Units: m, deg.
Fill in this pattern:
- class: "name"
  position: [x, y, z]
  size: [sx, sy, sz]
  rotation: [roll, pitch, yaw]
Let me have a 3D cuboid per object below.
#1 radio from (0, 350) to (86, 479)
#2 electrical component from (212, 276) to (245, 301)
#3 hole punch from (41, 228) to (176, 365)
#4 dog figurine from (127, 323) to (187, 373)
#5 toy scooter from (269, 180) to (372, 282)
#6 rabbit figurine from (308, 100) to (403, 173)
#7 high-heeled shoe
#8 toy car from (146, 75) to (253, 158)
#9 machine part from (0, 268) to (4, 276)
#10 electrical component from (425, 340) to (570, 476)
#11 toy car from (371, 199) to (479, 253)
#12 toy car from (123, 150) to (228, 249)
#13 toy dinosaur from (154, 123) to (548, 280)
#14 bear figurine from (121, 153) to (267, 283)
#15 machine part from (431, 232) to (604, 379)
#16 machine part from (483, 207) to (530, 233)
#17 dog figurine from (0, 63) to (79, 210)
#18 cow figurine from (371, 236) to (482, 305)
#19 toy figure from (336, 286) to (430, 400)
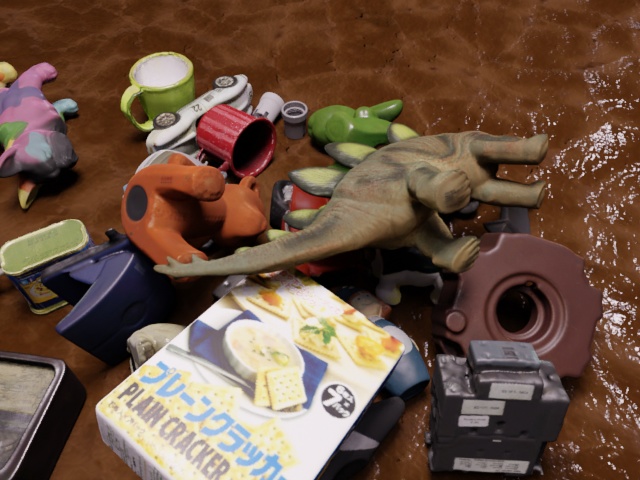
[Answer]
- class: "radio"
  position: [-0.372, 0.178, 0.534]
  size: [0.230, 0.073, 0.131]
  rotation: [5, 52, 5]
- class: "electrical component"
  position: [-0.099, 0.062, 0.657]
  size: [0.094, 0.021, 0.063]
  rotation: [33, 59, 23]
- class: "hole punch"
  position: [-0.224, 0.066, 0.591]
  size: [0.116, 0.142, 0.092]
  rotation: [-28, 54, -4]
- class: "dog figurine"
  position: [-0.092, 0.135, 0.567]
  size: [0.190, 0.121, 0.172]
  rotation: [-14, 55, -28]
- class: "toy scooter"
  position: [-0.001, -0.002, 0.675]
  size: [0.135, 0.075, 0.184]
  rotation: [5, 51, -2]
- class: "rabbit figurine"
  position: [0.052, -0.155, 0.773]
  size: [0.159, 0.121, 0.170]
  rotation: [-20, 39, -19]
- class: "high-heeled shoe"
  position: [0.015, 0.256, 0.475]
  size: [0.249, 0.086, 0.145]
  rotation: [-30, 65, -20]
- class: "toy car"
  position: [-0.175, -0.179, 0.814]
  size: [0.056, 0.073, 0.202]
  rotation: [32, 59, 27]
- class: "machine part"
  position: [-0.473, 0.079, 0.611]
  size: [0.243, 0.079, 0.079]
  rotation: [-27, 57, -21]
- class: "electrical component"
  position: [0.164, 0.158, 0.509]
  size: [0.115, 0.134, 0.058]
  rotation: [3, 28, -1]
- class: "toy car"
  position: [0.137, -0.054, 0.704]
  size: [0.202, 0.089, 0.053]
  rotation: [-26, 38, -19]
- class: "toy car"
  position: [-0.187, -0.068, 0.711]
  size: [0.162, 0.102, 0.109]
  rotation: [27, 56, 18]
- class: "toy dinosaur"
  position: [0.075, -0.043, 0.548]
  size: [0.471, 0.104, 0.199]
  rotation: [-23, 30, -34]
- class: "bear figurine"
  position: [-0.114, -0.022, 0.600]
  size: [0.132, 0.195, 0.120]
  rotation: [19, 96, 37]
- class: "machine part"
  position: [0.209, 0.076, 0.570]
  size: [0.179, 0.056, 0.179]
  rotation: [0, 86, -5]
- class: "machine part"
  position: [0.249, -0.020, 0.697]
  size: [0.084, 0.039, 0.139]
  rotation: [39, 44, -16]
- class: "dog figurine"
  position: [-0.442, -0.150, 0.774]
  size: [0.192, 0.108, 0.219]
  rotation: [-3, 54, -4]
- class: "cow figurine"
  position: [0.148, 0.027, 0.637]
  size: [0.167, 0.098, 0.068]
  rotation: [2, 47, 0]
- class: "toy figure"
  position: [0.064, 0.105, 0.604]
  size: [0.064, 0.057, 0.155]
  rotation: [8, 37, -45]
